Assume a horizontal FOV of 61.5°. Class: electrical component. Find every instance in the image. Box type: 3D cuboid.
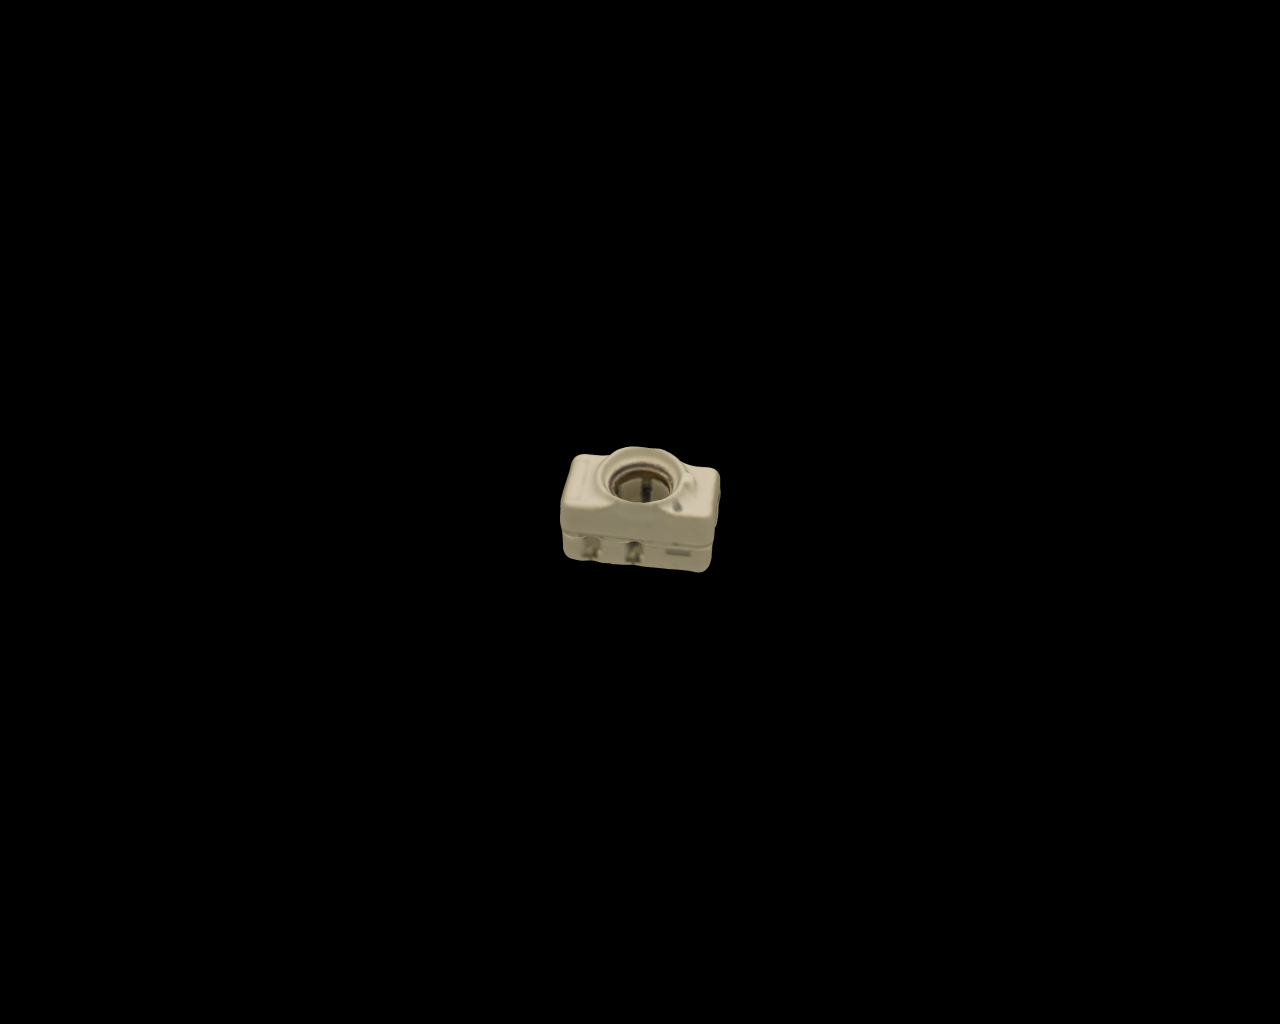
[{"bbox_3d":[0.001,-0.003,0.650,0.089,0.055,0.050,6,43,7],"label":"electrical component"}]
